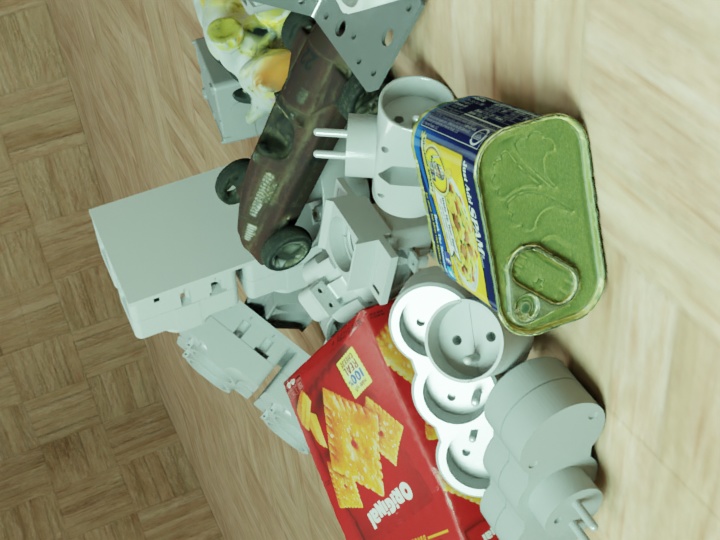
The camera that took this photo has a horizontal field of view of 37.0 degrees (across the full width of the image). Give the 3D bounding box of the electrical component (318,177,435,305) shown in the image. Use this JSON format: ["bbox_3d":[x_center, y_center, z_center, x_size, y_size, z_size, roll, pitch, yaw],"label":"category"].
[{"bbox_3d":[0.012,-0.022,0.703,0.081,0.064,0.042,57,148,37],"label":"electrical component"}]

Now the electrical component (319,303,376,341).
[{"bbox_3d":[-0.009,0.030,0.858,0.047,0.055,0.055,-121,19,-45],"label":"electrical component"}]

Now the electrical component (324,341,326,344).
[{"bbox_3d":[-0.001,0.077,0.901,0.055,0.048,0.066,37,144,49],"label":"electrical component"}]

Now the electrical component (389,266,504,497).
[{"bbox_3d":[0.063,0.062,0.663,0.073,0.052,0.138,-53,-55,-70],"label":"electrical component"}]

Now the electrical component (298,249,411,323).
[{"bbox_3d":[0.000,0.000,0.765,0.058,0.078,0.057,53,144,-5],"label":"electrical component"}]

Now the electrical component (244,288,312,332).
[{"bbox_3d":[-0.065,0.016,1.000,0.121,0.079,0.063,131,140,-72],"label":"electrical component"}]

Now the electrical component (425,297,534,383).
[{"bbox_3d":[0.071,0.035,0.584,0.081,0.043,0.043,-4,-110,-63],"label":"electrical component"}]

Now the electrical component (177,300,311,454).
[{"bbox_3d":[-0.086,0.103,1.027,0.186,0.060,0.105,38,162,-1],"label":"electrical component"}]

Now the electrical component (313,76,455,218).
[{"bbox_3d":[0.012,-0.072,0.626,0.077,0.079,0.043,94,180,-54],"label":"electrical component"}]

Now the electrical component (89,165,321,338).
[{"bbox_3d":[-0.117,-0.024,0.904,0.060,0.186,0.105,92,153,-52],"label":"electrical component"}]

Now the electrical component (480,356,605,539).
[{"bbox_3d":[0.107,0.118,0.584,0.073,0.052,0.138,-126,23,-43],"label":"electrical component"}]

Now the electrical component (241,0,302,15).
[{"bbox_3d":[-0.060,-0.203,0.760,0.040,0.046,0.040,160,90,-74],"label":"electrical component"}]

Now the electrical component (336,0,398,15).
[{"bbox_3d":[0.026,-0.179,0.480,0.186,0.060,0.105,-158,50,-69],"label":"electrical component"}]

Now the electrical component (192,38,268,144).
[{"bbox_3d":[-0.106,-0.166,0.937,0.061,0.061,0.096,84,166,-44],"label":"electrical component"}]

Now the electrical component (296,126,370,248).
[{"bbox_3d":[-0.035,-0.068,0.802,0.099,0.064,0.099,161,90,-73],"label":"electrical component"}]
